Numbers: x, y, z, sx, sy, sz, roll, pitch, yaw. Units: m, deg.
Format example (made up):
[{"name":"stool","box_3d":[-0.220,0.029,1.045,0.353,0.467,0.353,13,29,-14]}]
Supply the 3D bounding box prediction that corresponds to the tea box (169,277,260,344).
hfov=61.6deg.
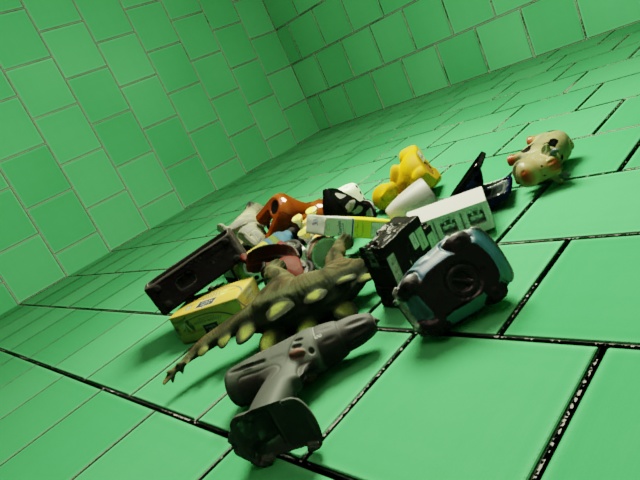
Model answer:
[{"name":"tea box","box_3d":[-0.208,0.144,1.100,0.170,0.068,0.098,-18,16,20]}]

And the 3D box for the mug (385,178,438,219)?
[{"name":"mug","box_3d":[0.197,-0.076,1.181,0.107,0.080,0.109,-32,9,4]}]

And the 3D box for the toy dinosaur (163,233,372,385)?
[{"name":"toy dinosaur","box_3d":[-0.053,0.109,0.923,0.471,0.105,0.199,-29,19,4]}]

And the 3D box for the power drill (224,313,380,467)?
[{"name":"power drill","box_3d":[-0.029,0.180,0.695,0.232,0.085,0.207,-23,20,12]}]

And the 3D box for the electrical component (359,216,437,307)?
[{"name":"electrical component","box_3d":[0.136,0.027,0.869,0.134,0.114,0.058,-36,23,-33]}]

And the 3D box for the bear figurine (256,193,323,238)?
[{"name":"bear figurine","box_3d":[-0.049,-0.059,1.415,0.196,0.120,0.132,9,-52,-39]}]

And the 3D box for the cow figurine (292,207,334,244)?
[{"name":"cow figurine","box_3d":[-0.004,-0.002,1.243,0.068,0.098,0.167,-32,31,2]}]

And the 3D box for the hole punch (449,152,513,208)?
[{"name":"hole punch","box_3d":[0.322,-0.100,1.084,0.115,0.092,0.142,-55,-1,34]}]

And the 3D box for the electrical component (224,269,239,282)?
[{"name":"electrical component","box_3d":[-0.228,0.065,1.368,0.048,0.074,0.119,-34,22,-31]}]

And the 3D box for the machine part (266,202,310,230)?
[{"name":"machine part","box_3d":[-0.067,-0.054,1.546,0.179,0.056,0.179,-22,16,7]}]

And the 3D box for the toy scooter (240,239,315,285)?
[{"name":"toy scooter","box_3d":[-0.089,0.054,1.094,0.135,0.075,0.184,-3,28,-16]}]

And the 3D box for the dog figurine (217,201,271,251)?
[{"name":"dog figurine","box_3d":[-0.168,-0.022,1.456,0.190,0.172,0.121,-43,-17,-46]}]

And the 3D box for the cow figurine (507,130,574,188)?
[{"name":"cow figurine","box_3d":[0.447,-0.159,1.071,0.195,0.085,0.127,-36,13,-38]}]

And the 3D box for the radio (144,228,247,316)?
[{"name":"radio","box_3d":[-0.269,0.066,1.172,0.229,0.073,0.131,-37,10,-9]}]

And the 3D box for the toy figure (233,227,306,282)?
[{"name":"toy figure","box_3d":[-0.124,0.038,1.297,0.180,0.082,0.089,-37,6,-20]}]

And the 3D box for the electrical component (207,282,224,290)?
[{"name":"electrical component","box_3d":[-0.250,0.137,1.224,0.078,0.045,0.102,-22,16,8]}]

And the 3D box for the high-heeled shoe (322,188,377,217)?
[{"name":"high-heeled shoe","box_3d":[0.067,-0.094,1.308,0.086,0.145,0.249,-17,19,23]}]

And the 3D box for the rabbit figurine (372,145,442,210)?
[{"name":"rabbit figurine","box_3d":[0.201,-0.124,1.319,0.173,0.121,0.162,-33,20,28]}]

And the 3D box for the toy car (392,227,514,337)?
[{"name":"toy car","box_3d":[0.178,0.063,0.749,0.162,0.109,0.103,-37,-6,-4]}]
